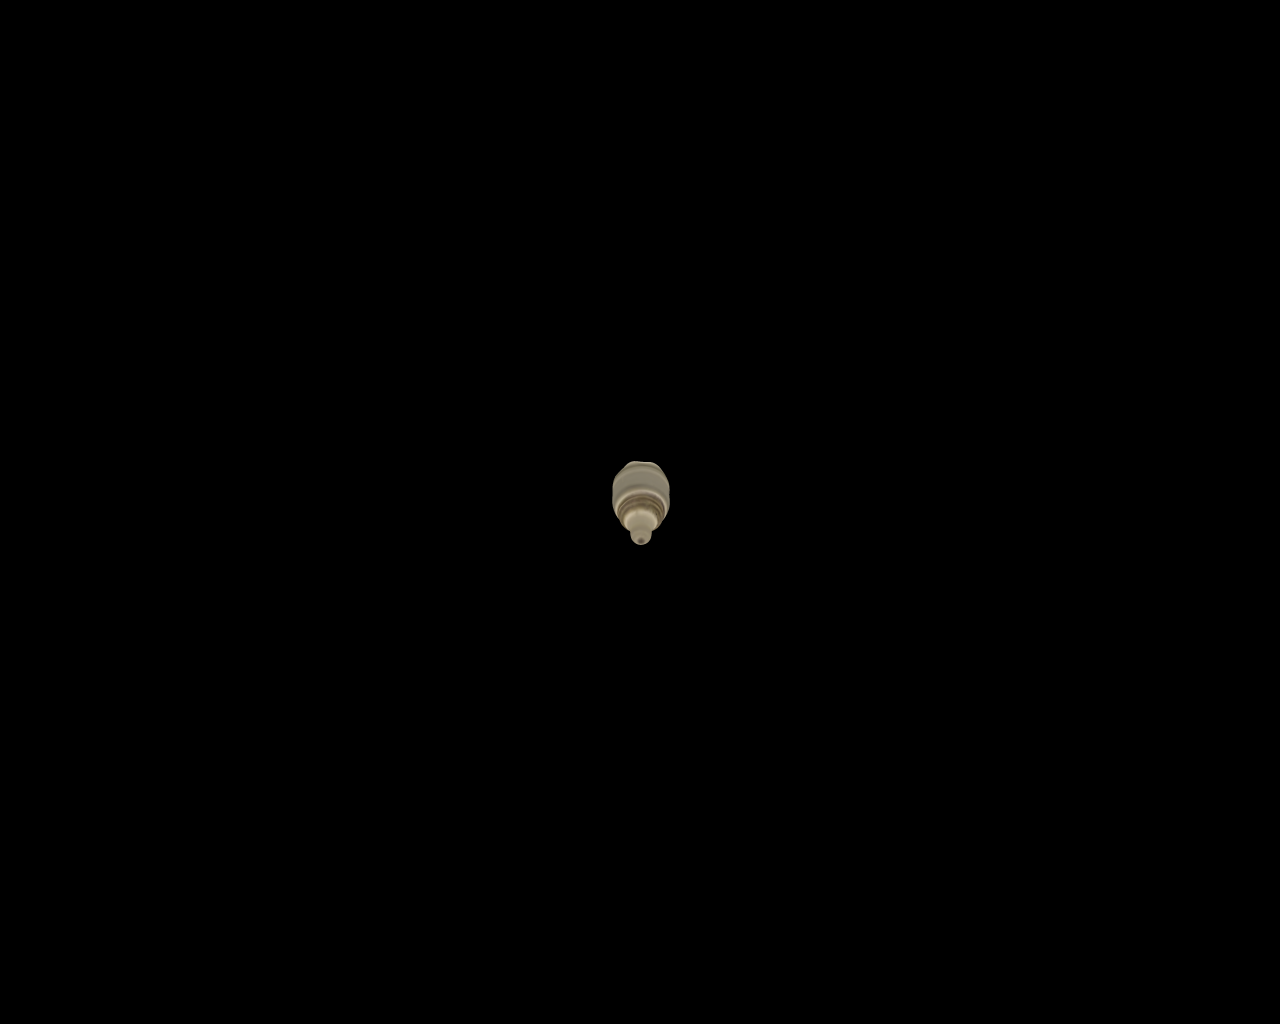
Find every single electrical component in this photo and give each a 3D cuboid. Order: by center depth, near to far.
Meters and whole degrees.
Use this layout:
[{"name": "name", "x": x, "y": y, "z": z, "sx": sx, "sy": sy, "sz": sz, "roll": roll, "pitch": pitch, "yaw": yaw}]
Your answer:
[{"name": "electrical component", "x": 0.001, "y": -0.003, "z": 0.650, "sx": 0.035, "sy": 0.035, "sz": 0.061, "roll": 0, "pitch": 41, "yaw": 0}]
